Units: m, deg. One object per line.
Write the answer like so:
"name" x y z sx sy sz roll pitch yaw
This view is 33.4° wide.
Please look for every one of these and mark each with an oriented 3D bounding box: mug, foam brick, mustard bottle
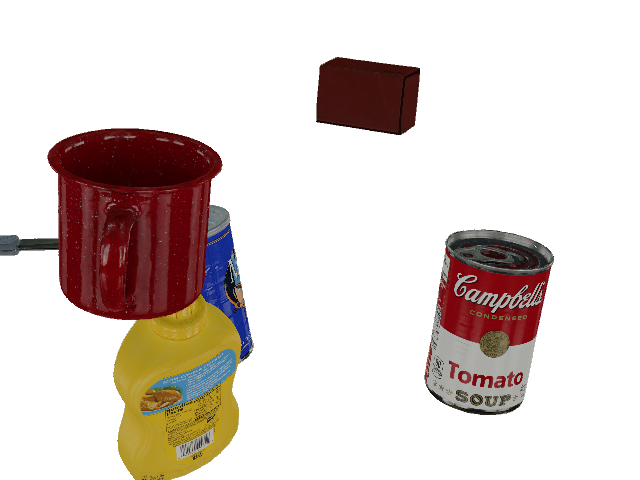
"mug" -0.103 -0.004 0.581 0.093 0.081 0.117 4 25 -5
"foam brick" 0.041 -0.125 0.920 0.078 0.051 0.053 11 20 18
"mustard bottle" -0.105 0.098 0.787 0.096 0.192 0.058 -22 52 -26

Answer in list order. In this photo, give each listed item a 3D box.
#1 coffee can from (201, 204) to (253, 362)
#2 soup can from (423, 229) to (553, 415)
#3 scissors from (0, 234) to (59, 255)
"coffee can" -0.127 0.048 1.033 0.103 0.140 0.103 -8 20 3
"soup can" 0.106 0.052 0.687 0.068 0.102 0.068 6 21 -2
"scissors" -0.270 0.011 0.870 0.202 0.016 0.096 5 24 6
